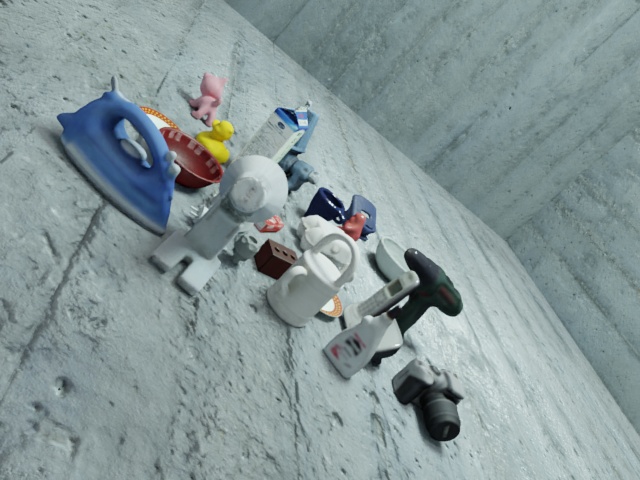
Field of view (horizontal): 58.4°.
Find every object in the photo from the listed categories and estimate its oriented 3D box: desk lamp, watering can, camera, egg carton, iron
[{"bbox_3d":[-0.152,-0.039,0.963,0.118,0.213,0.203,41,20,-8],"label":"desk lamp"},{"bbox_3d":[0.000,0.065,1.080,0.101,0.193,0.173,47,20,6],"label":"watering can"},{"bbox_3d":[0.236,0.325,1.160,0.143,0.100,0.136,37,21,-19],"label":"camera"},{"bbox_3d":[0.013,0.005,1.400,0.151,0.069,0.107,30,25,-35],"label":"egg carton"},{"bbox_3d":[-0.312,-0.146,0.968,0.258,0.141,0.119,46,20,5],"label":"iron"}]

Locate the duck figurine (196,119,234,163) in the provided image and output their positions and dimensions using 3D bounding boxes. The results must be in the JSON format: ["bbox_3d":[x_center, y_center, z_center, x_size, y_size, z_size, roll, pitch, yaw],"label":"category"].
[{"bbox_3d":[-0.240,-0.243,1.374,0.078,0.086,0.104,13,37,-55],"label":"duck figurine"}]

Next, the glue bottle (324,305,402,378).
[{"bbox_3d":[0.087,0.177,1.059,0.078,0.173,0.037,49,21,14],"label":"glue bottle"}]

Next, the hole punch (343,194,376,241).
[{"bbox_3d":[0.124,-0.068,1.722,0.109,0.091,0.101,30,25,-35],"label":"hole punch"}]

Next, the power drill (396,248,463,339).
[{"bbox_3d":[0.216,0.139,1.328,0.230,0.208,0.075,32,23,-31],"label":"power drill"}]

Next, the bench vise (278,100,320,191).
[{"bbox_3d":[-0.055,-0.253,1.552,0.207,0.219,0.121,44,20,-2],"label":"bench vise"}]

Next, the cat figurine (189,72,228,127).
[{"bbox_3d":[-0.286,-0.381,1.508,0.067,0.117,0.127,26,27,-41],"label":"cat figurine"}]

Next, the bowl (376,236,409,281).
[{"bbox_3d":[0.214,0.073,1.645,0.168,0.074,0.167,38,21,-17],"label":"bowl"}]

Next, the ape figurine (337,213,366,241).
[{"bbox_3d":[0.092,-0.039,1.604,0.076,0.092,0.078,52,21,19],"label":"ape figurine"}]

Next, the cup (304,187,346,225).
[{"bbox_3d":[0.011,-0.067,1.500,0.092,0.095,0.117,13,37,-55],"label":"cup"}]

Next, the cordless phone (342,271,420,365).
[{"bbox_3d":[0.142,0.154,1.189,0.094,0.185,0.147,30,25,-35],"label":"cordless phone"}]
